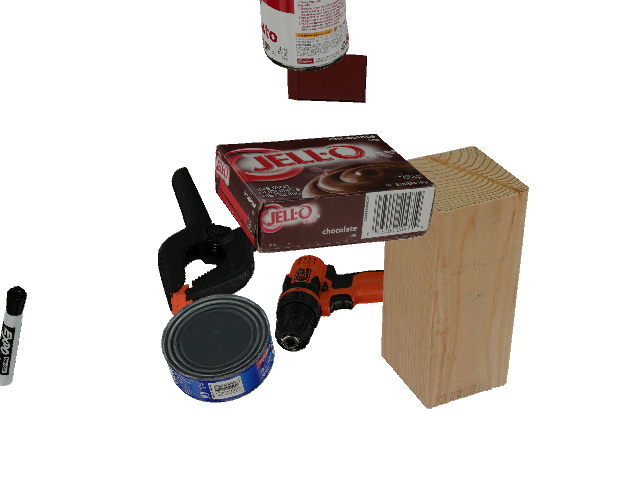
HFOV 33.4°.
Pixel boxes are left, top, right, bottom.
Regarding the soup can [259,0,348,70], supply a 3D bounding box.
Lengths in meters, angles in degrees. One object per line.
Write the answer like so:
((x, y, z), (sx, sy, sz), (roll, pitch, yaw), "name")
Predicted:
((-0.012, -0.185, 0.782), (0.068, 0.102, 0.068), (-1, 45, 1), "soup can")

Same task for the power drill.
((0.044, 0.071, 1.236), (0.188, 0.057, 0.184), (0, 27, 7), "power drill")

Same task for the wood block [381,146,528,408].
((0.115, 0.033, 0.947), (0.090, 0.206, 0.091), (-14, 34, -21), "wood block")

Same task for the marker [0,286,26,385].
((-0.306, 0.094, 1.054), (0.020, 0.121, 0.020), (14, 33, -9), "marker")

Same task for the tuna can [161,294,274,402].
((-0.079, 0.085, 0.840), (0.086, 0.086, 0.034), (-5, -45, 5), "tuna can")

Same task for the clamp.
((-0.111, -0.002, 1.066), (0.165, 0.036, 0.209), (19, 39, 15), "clamp")

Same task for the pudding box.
((0.000, -0.031, 0.653), (0.113, 0.039, 0.090), (-4, 28, -21), "pudding box")

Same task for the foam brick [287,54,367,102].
((0.007, -0.177, 1.155), (0.078, 0.051, 0.053), (0, 11, -14), "foam brick")
